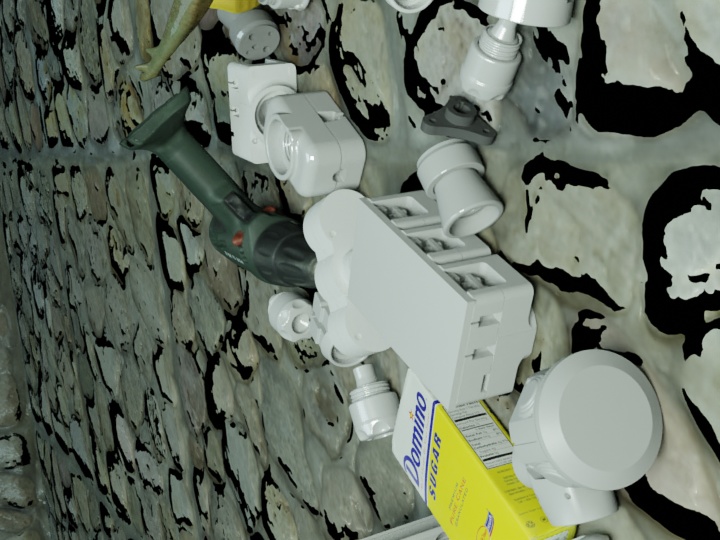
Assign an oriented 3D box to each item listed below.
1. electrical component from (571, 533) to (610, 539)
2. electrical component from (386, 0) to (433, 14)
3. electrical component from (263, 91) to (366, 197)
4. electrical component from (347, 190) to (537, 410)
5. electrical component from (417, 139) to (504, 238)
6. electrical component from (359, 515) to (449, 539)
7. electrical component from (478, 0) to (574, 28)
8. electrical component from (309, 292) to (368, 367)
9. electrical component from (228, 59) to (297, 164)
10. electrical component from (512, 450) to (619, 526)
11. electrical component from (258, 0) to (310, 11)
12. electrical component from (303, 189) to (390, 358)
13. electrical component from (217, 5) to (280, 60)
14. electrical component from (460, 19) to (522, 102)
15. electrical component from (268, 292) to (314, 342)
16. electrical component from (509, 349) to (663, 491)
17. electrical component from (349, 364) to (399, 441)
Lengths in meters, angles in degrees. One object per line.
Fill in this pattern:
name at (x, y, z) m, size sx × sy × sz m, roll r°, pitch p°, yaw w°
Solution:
electrical component at (0.147, 0.202, 0.683) m, size 0.062 × 0.048 × 0.048 m, roll 65°, pitch 151°, yaw 12°
electrical component at (0.029, -0.209, 0.769) m, size 0.046 × 0.040 × 0.040 m, roll -129°, pitch 38°, yaw -54°
electrical component at (-0.044, -0.109, 0.925) m, size 0.095 × 0.059 × 0.053 m, roll 57°, pitch 145°, yaw 38°
electrical component at (0.056, 0.016, 0.771) m, size 0.150 × 0.062 × 0.089 m, roll 47°, pitch 139°, yaw 47°
electrical component at (0.068, -0.056, 0.741) m, size 0.055 × 0.045 × 0.045 m, roll 67°, pitch 151°, yaw 23°
electrical component at (0.034, 0.243, 0.833) m, size 0.078 × 0.121 × 0.063 m, roll 59°, pitch 150°, yaw 35°
electrical component at (0.100, -0.172, 0.625) m, size 0.055 × 0.055 × 0.047 m, roll 45°, pitch 134°, yaw 49°
electrical component at (-0.017, 0.052, 0.948) m, size 0.055 × 0.048 × 0.066 m, roll -119°, pitch 31°, yaw -47°
electrical component at (-0.089, -0.149, 1.009) m, size 0.056 × 0.050 × 0.089 m, roll 29°, pitch 124°, yaw 58°
electrical component at (0.125, 0.122, 0.696) m, size 0.079 × 0.043 × 0.077 m, roll -28°, pitch 75°, yaw 63°
electrical component at (-0.075, -0.248, 0.932) m, size 0.048 × 0.062 × 0.048 m, roll 33°, pitch 129°, yaw 55°
electrical component at (0.000, 0.000, 0.886) m, size 0.074 × 0.052 × 0.138 m, roll -26°, pitch 76°, yaw 62°
electrical component at (-0.105, -0.232, 1.016) m, size 0.055 × 0.045 × 0.045 m, roll 61°, pitch 148°, yaw 31°
electrical component at (0.087, -0.140, 0.684) m, size 0.035 × 0.035 × 0.061 m, roll 58°, pitch 144°, yaw 36°
electrical component at (-0.069, 0.042, 1.049) m, size 0.062 × 0.043 × 0.043 m, roll 35°, pitch 130°, yaw 56°
electrical component at (0.132, 0.090, 0.632) m, size 0.051 × 0.080 × 0.080 m, roll 143°, pitch 113°, yaw -67°
electrical component at (0.011, 0.112, 0.917) m, size 0.043 × 0.043 × 0.062 m, roll -45°, pitch 58°, yaw 59°
